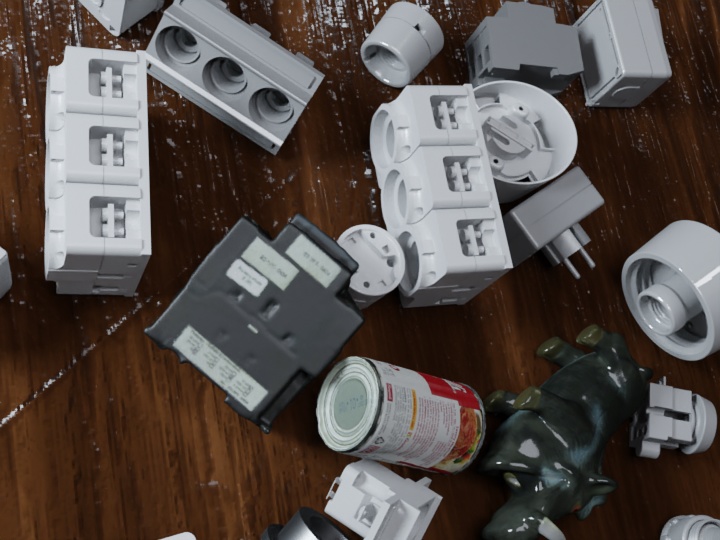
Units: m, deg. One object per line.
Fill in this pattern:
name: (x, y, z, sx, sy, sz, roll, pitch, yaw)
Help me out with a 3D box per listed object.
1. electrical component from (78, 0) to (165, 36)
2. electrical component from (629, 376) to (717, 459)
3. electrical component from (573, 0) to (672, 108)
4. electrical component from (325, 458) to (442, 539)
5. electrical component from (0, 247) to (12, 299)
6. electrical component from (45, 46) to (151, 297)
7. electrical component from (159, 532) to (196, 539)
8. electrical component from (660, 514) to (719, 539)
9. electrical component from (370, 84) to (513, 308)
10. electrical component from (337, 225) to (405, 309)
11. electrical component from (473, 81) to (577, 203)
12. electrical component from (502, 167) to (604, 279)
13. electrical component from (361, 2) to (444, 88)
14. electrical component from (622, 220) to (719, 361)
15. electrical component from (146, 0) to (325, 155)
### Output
electrical component: (-0.196, -0.245, 0.811, 0.113, 0.078, 0.057, 45, 65, 1)
electrical component: (0.248, 0.119, 0.854, 0.055, 0.048, 0.066, 11, 67, -8)
electrical component: (0.232, -0.200, 0.958, 0.061, 0.061, 0.096, -3, 72, -21)
electrical component: (0.014, 0.162, 0.738, 0.064, 0.081, 0.042, 28, 101, 20)
electrical component: (-0.284, -0.004, 0.702, 0.096, 0.061, 0.061, 35, 62, 4)
electrical component: (-0.183, -0.066, 0.741, 0.062, 0.089, 0.150, 2, 70, -19)
electrical component: (-0.145, 0.202, 0.674, 0.089, 0.055, 0.050, -12, 75, -23)
electrical component: (0.263, 0.207, 0.816, 0.048, 0.062, 0.048, 7, 68, -18)
electrical component: (0.055, -0.055, 0.824, 0.062, 0.089, 0.150, -4, 72, -21)
electrical component: (0.000, 0.000, 0.807, 0.055, 0.047, 0.055, 7, 68, -18)
electrical component: (0.119, -0.105, 0.880, 0.099, 0.064, 0.099, 7, 68, -18)
electrical component: (0.162, -0.028, 0.877, 0.083, 0.047, 0.075, -33, 84, -27)
electrical component: (0.034, -0.184, 0.885, 0.055, 0.055, 0.047, 39, 66, -3)
electrical component: (0.258, 0.021, 0.862, 0.060, 0.108, 0.108, -29, 82, -20)
electrical component: (-0.094, -0.155, 0.818, 0.121, 0.078, 0.063, 33, 34, -6)
